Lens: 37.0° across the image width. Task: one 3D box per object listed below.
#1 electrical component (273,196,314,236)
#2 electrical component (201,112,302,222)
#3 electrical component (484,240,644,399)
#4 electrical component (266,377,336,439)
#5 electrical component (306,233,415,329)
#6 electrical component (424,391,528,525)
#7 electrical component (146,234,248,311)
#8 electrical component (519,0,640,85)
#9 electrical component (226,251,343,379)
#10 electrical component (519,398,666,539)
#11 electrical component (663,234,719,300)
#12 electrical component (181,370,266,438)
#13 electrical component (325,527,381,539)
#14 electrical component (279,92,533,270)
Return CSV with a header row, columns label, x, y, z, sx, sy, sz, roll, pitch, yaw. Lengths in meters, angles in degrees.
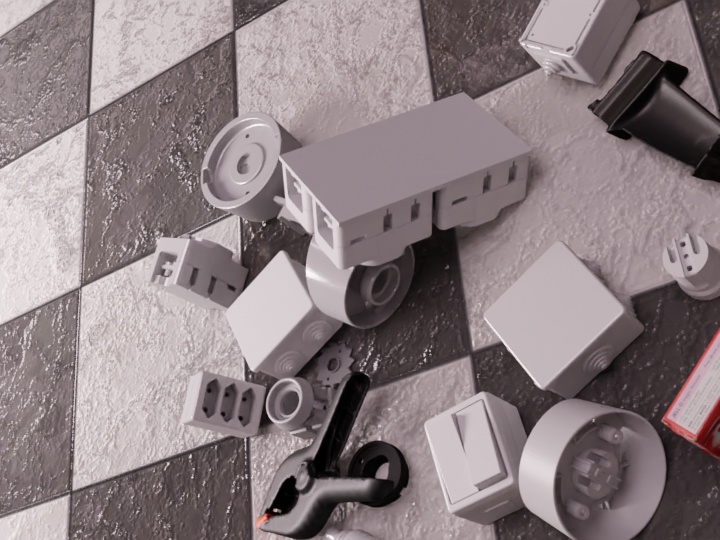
label,x,y,z,sx,sy,sz,roll,pitch,yaw
electrical component,-0.040,-0.064,1.055,0.081,0.042,0.063,21,80,41
electrical component,-0.104,-0.101,1.110,0.108,0.060,0.108,-17,60,32
electrical component,0.160,0.041,0.843,0.099,0.048,0.099,-46,49,12
electrical component,-0.051,0.124,0.966,0.066,0.055,0.048,-19,59,30
electrical component,0.000,0.000,0.957,0.064,0.099,0.099,28,88,36
electrical component,0.093,0.141,0.841,0.062,0.061,0.096,-32,53,23
electrical component,-0.162,0.002,1.088,0.050,0.089,0.055,4,72,39
electrical component,0.188,-0.204,0.927,0.062,0.061,0.096,27,88,42
electrical component,-0.071,0.046,1.018,0.099,0.048,0.099,-47,43,14
electrical component,0.163,0.142,0.764,0.064,0.099,0.099,18,81,48
electrical component,0.249,-0.003,0.795,0.040,0.046,0.040,-17,61,33
electrical component,-0.136,0.131,1.029,0.077,0.066,0.047,-28,48,62
electrical component,-0.005,0.231,0.894,0.061,0.035,0.035,20,82,44
electrical component,0.039,-0.076,0.923,0.186,0.060,0.105,-22,45,-20
